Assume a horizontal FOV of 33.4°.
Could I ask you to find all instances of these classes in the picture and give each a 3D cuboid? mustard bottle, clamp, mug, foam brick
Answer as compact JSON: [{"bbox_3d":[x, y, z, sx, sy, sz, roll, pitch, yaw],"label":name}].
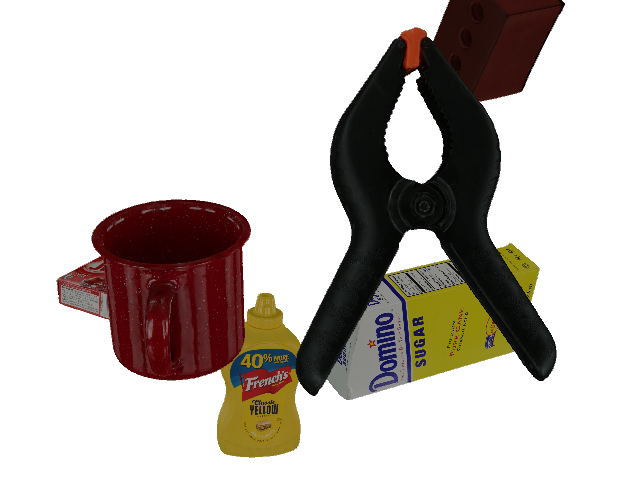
[{"bbox_3d":[-0.067,0.152,1.225,0.096,0.192,0.058,0,18,-13],"label":"mustard bottle"},{"bbox_3d":[0.036,-0.008,0.493,0.120,0.171,0.039,-12,-3,-11],"label":"clamp"},{"bbox_3d":[-0.087,0.036,0.633,0.093,0.081,0.117,-1,26,-1],"label":"mug"},{"bbox_3d":[0.115,-0.139,0.712,0.051,0.053,0.078,-18,-33,-29],"label":"foam brick"}]

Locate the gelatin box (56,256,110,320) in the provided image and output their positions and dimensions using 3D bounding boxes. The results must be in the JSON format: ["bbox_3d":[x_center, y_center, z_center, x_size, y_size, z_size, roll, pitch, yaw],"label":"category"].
[{"bbox_3d":[-0.191,0.045,1.009,0.089,0.030,0.073,15,25,23],"label":"gelatin box"}]

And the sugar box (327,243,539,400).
[{"bbox_3d":[0.091,0.066,0.873,0.175,0.093,0.048,-14,38,-28],"label":"sugar box"}]
